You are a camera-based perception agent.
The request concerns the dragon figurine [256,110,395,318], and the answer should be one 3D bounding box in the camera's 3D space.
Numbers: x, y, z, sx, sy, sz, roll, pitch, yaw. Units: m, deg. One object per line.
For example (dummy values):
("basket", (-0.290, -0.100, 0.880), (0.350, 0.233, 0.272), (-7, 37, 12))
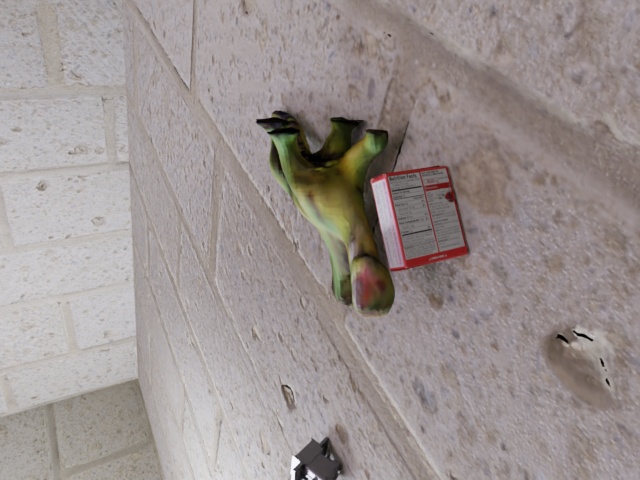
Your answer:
("dragon figurine", (0.002, -0.032, 0.635), (0.415, 0.122, 0.239), (-126, 28, -69))
